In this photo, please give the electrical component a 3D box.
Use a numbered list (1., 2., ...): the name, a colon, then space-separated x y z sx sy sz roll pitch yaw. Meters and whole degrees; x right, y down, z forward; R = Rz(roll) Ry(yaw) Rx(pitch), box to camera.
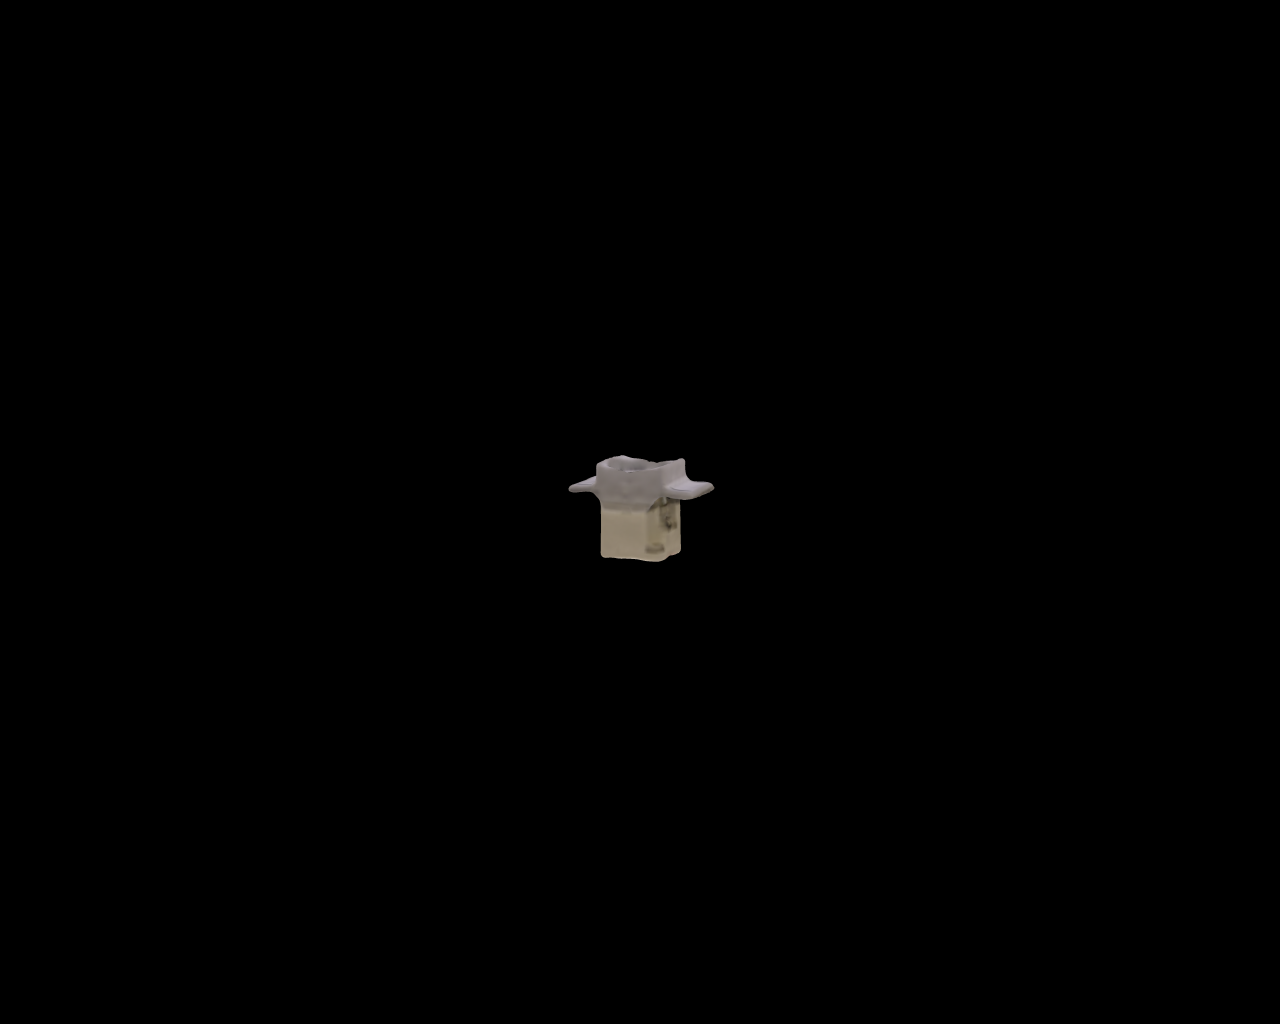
1. electrical component: 0.001 -0.003 0.650 0.081 0.063 0.042 5 12 24
